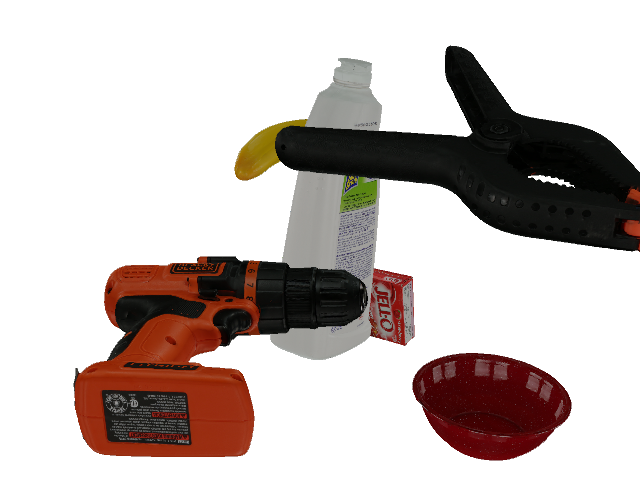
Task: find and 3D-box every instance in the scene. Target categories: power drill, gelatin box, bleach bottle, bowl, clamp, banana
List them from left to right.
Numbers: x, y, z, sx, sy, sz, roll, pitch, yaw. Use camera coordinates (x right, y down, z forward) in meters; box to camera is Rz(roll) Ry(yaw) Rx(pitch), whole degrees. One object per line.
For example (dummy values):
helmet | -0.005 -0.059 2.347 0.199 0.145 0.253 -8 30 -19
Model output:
power drill | -0.066 0.066 0.684 0.184 0.057 0.187 -2 21 7
banana | -0.020 -0.098 1.126 0.197 0.037 0.070 -7 49 -41
bleach bottle | 0.016 -0.029 0.914 0.068 0.251 0.102 17 19 28
gelatin box | 0.080 0.082 1.345 0.073 0.089 0.030 13 31 32
clamp | 0.088 -0.045 0.599 0.164 0.036 0.210 -26 42 -28
bowl | 0.173 0.178 1.099 0.162 0.055 0.162 3 23 -1
